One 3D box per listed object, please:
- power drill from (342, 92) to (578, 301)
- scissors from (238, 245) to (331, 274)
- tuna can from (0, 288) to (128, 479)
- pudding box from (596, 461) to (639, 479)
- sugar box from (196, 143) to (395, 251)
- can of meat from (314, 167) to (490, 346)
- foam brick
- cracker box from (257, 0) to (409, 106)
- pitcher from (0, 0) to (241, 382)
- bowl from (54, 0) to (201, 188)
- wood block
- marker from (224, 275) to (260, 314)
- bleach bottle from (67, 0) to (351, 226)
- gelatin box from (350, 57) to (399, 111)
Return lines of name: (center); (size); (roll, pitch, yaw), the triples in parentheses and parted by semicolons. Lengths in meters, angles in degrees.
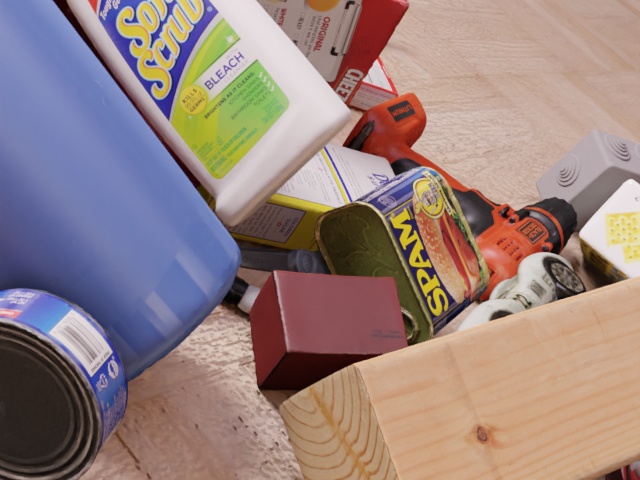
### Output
power drill: (0.119, -0.042, 0.879); (0.188, 0.057, 0.184); (41, 31, 13)
scissors: (-0.004, 0.001, 0.678); (0.201, 0.016, 0.096); (28, 58, -35)
tuna can: (-0.128, 0.065, 0.463); (0.086, 0.086, 0.033); (33, 28, 0)
pudding box: (0.206, 0.104, 0.708); (0.089, 0.039, 0.113); (6, 82, -39)
sugar box: (-0.016, -0.034, 0.754); (0.175, 0.048, 0.093); (15, 36, -34)
can of meat: (0.055, 0.012, 0.680); (0.083, 0.058, 0.102); (-31, 99, -47)
foam brick: (0.004, 0.054, 0.614); (0.078, 0.051, 0.053); (5, 57, -23)
cracker box: (-0.072, -0.153, 0.754); (0.213, 0.164, 0.072); (17, 35, -24)
pitcher: (-0.150, -0.051, 0.516); (0.242, 0.145, 0.149); (51, 60, -13)
bowl: (-0.144, -0.081, 0.661); (0.161, 0.055, 0.162); (23, 52, -32)
wood block: (0.098, 0.090, 0.557); (0.205, 0.090, 0.091); (-12, 75, -31)
marker: (-0.019, 0.050, 0.654); (0.121, 0.020, 0.020); (30, 30, -4)
bleach bottle: (-0.099, -0.133, 0.633); (0.251, 0.103, 0.068); (47, 15, -1)
gelatin box: (0.020, -0.154, 0.977); (0.089, 0.030, 0.073); (13, 36, -28)
